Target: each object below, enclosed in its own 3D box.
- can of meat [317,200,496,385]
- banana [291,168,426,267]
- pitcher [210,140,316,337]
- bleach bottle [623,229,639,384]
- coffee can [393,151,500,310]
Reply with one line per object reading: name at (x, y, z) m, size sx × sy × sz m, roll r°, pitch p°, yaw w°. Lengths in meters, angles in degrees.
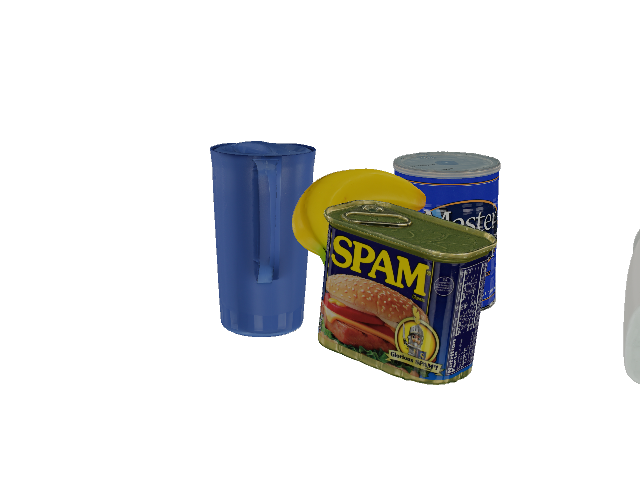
can of meat at (0.047, 0.030, 0.633) m, size 0.102 × 0.084 × 0.057 m, roll 19°, pitch 23°, yaw 36°
banana at (0.026, -0.025, 0.852) m, size 0.037 × 0.069 × 0.197 m, roll -35°, pitch 1°, yaw 32°
pitcher at (-0.073, -0.003, 1.357) m, size 0.145 × 0.243 × 0.148 m, roll 10°, pitch 15°, yaw 36°
bleach bottle at (0.272, 0.031, 0.763) m, size 0.103 × 0.068 × 0.250 m, roll 8°, pitch 21°, yaw 16°
coffee can at (0.122, -0.009, 1.043) m, size 0.103 × 0.140 × 0.103 m, roll -1°, pitch 15°, yaw 0°
